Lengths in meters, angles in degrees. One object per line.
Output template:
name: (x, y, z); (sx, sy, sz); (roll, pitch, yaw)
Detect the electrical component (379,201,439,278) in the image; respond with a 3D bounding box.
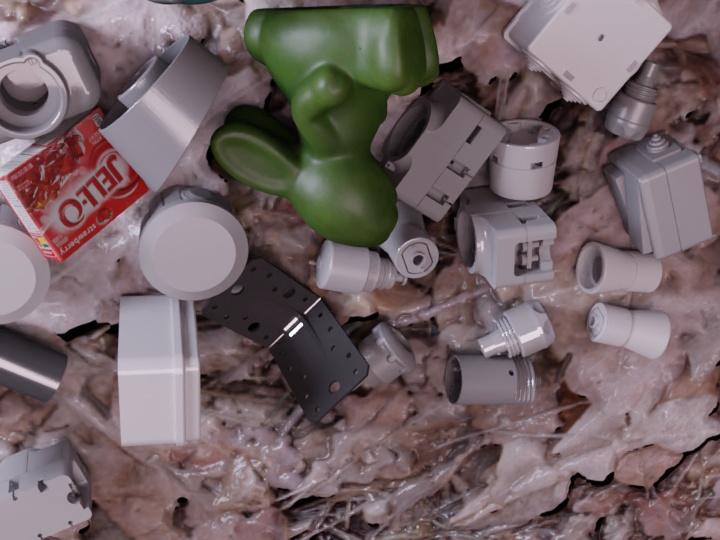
electrical component: (0.037, -0.022, 0.843); (0.044, 0.065, 0.044); (-6, 118, -12)

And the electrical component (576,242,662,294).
electrical component: (0.224, 0.000, 0.918); (0.065, 0.044, 0.044); (4, 115, -22)

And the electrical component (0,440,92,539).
electrical component: (-0.269, 0.183, 0.873); (0.089, 0.055, 0.050); (-23, 120, -3)

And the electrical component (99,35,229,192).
electrical component: (-0.130, -0.110, 0.738); (0.099, 0.099, 0.064); (-43, 112, 9)

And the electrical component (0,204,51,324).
electrical component: (-0.266, -0.005, 0.780); (0.080, 0.051, 0.080); (-6, 118, -12)

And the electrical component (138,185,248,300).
electrical component: (-0.127, -0.022, 0.808); (0.080, 0.051, 0.080); (-6, 118, -12)

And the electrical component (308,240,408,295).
electrical component: (0.000, 0.000, 0.859); (0.078, 0.040, 0.040); (10, 113, -19)

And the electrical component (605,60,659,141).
electrical component: (0.219, -0.135, 0.851); (0.035, 0.035, 0.061); (12, 111, -20)

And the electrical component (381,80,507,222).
electrical component: (0.058, -0.093, 0.821); (0.056, 0.050, 0.089); (29, 106, -26)

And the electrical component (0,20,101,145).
electrical component: (-0.226, -0.124, 0.725); (0.095, 0.059, 0.053); (-22, 120, -3)

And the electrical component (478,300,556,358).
electrical component: (0.132, 0.055, 0.920); (0.062, 0.043, 0.043); (-24, 120, -1)

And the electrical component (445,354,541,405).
electrical component: (0.119, 0.096, 0.937); (0.081, 0.043, 0.043); (2, 116, -16)

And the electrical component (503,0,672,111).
electrical component: (0.172, -0.180, 0.807); (0.100, 0.048, 0.099); (34, 104, -26)

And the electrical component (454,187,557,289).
electrical component: (0.110, -0.027, 0.845); (0.056, 0.089, 0.050); (-8, 118, -11)

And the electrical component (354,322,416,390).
electrical component: (0.012, 0.077, 0.900); (0.062, 0.048, 0.048); (-37, 120, 14)

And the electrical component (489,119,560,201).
electrical component: (0.127, -0.086, 0.841); (0.055, 0.055, 0.047); (-8, 121, -11)

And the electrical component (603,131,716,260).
electrical component: (0.241, -0.065, 0.876); (0.061, 0.061, 0.096); (-23, 120, -3)

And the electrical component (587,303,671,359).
electrical component: (0.234, 0.051, 0.947); (0.065, 0.044, 0.044); (12, 113, -15)

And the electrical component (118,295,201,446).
electrical component: (-0.152, 0.074, 0.815); (0.057, 0.113, 0.078); (-1, 117, -11)
